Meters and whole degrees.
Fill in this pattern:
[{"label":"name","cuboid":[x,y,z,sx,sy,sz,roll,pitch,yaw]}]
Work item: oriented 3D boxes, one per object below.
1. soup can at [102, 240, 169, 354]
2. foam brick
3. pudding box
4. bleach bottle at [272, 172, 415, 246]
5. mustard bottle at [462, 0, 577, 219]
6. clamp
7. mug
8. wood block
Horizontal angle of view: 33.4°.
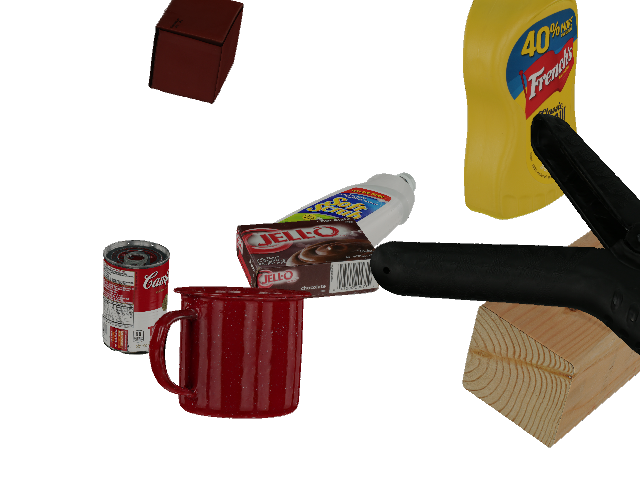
[{"label":"soup can","cuboid":[-0.193,0.059,1.111,0.068,0.102,0.068,5,21,-2]},{"label":"foam brick","cuboid":[-0.094,-0.149,0.813,0.053,0.051,0.078,14,35,1]},{"label":"pudding box","cuboid":[-0.012,0.015,0.945,0.113,0.039,0.090,-3,26,-15]},{"label":"bleach bottle","cuboid":[0.028,-0.023,1.279,0.103,0.068,0.250,22,38,30]},{"label":"mustard bottle","cuboid":[0.136,-0.117,0.719,0.096,0.191,0.058,-27,34,-35]},{"label":"clamp","cuboid":[0.139,0.016,0.496,0.164,0.036,0.210,-32,49,-33]},{"label":"mug","cuboid":[-0.062,0.074,0.711,0.117,0.081,0.093,2,0,-44]},{"label":"wood block","cuboid":[0.219,0.062,0.862,0.205,0.090,0.091,-28,48,-35]}]
